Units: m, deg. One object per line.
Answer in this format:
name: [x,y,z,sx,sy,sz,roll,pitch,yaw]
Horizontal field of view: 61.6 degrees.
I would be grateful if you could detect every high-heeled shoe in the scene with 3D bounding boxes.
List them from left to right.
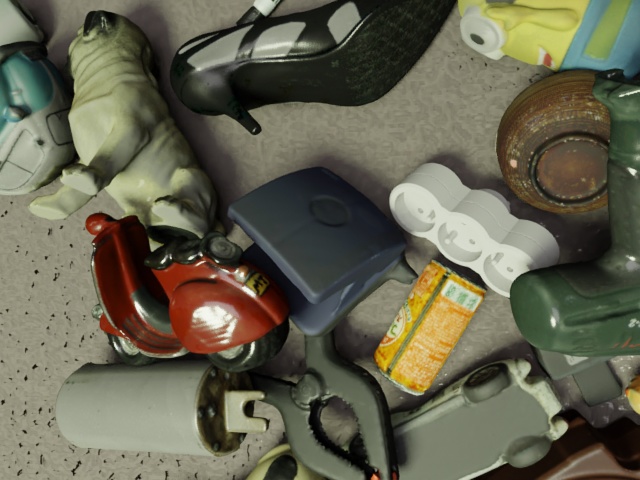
high-heeled shoe: [-0.012,-0.180,0.479,0.249,0.086,0.145,-33,55,-8]

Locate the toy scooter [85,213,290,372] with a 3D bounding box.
toy scooter: [-0.115,0.034,0.414,0.184,0.075,0.135,-8,113,28]

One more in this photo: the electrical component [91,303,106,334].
electrical component: [-0.160,0.059,0.508,0.102,0.045,0.078,2,93,10]

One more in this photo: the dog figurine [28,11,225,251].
dog figurine: [-0.152,-0.096,0.488,0.121,0.172,0.190,-13,58,34]

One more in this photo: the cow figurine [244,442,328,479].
cow figurine: [-0.075,0.262,0.474,0.195,0.085,0.127,-44,64,-1]

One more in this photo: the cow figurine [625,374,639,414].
cow figurine: [0.332,0.138,0.417,0.167,0.068,0.098,-10,96,11]

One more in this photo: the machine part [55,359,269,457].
machine part: [-0.146,0.144,0.469,0.243,0.079,0.079,-8,90,29]

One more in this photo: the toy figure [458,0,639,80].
toy figure: [0.197,-0.173,0.424,0.180,0.082,0.089,20,76,16]

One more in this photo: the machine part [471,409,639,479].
machine part: [0.221,0.261,0.428,0.201,0.087,0.201,-39,84,9]

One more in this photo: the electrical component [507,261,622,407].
electrical component: [0.213,0.084,0.444,0.075,0.048,0.119,-22,86,10]

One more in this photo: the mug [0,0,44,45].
mug: [-0.328,-0.194,0.504,0.107,0.109,0.081,-35,81,-4]

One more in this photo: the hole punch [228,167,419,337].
hole punch: [-0.001,-0.001,0.436,0.116,0.092,0.142,-41,65,-15]

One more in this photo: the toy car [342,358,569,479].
toy car: [0.106,0.169,0.455,0.202,0.056,0.073,-33,85,16]

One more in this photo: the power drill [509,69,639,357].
power drill: [0.245,-0.016,0.359,0.232,0.086,0.207,-10,121,-7]

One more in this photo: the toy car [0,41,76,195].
toy car: [-0.285,-0.096,0.499,0.103,0.109,0.161,38,107,-11]
